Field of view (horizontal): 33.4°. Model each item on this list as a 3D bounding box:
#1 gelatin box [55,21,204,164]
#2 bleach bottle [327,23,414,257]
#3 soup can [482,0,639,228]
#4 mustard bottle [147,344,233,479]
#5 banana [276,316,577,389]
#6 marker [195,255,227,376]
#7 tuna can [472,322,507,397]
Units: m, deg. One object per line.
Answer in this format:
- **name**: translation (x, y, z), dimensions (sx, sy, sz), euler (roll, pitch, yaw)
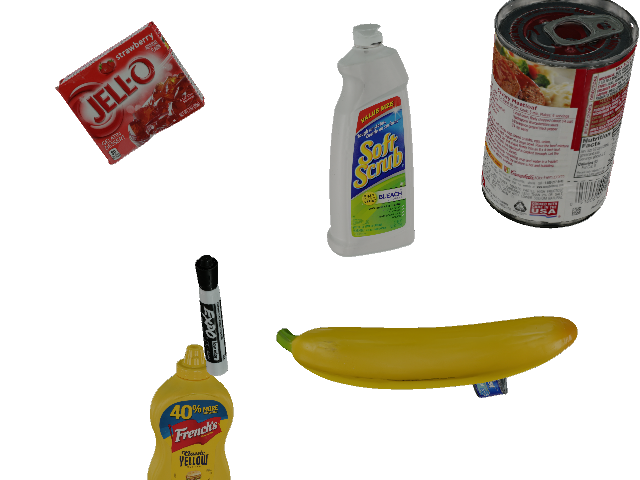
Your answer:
- **gelatin box**: translation (-0.145, -0.112, 0.817), dimensions (0.089, 0.073, 0.030), euler (-31, 20, 6)
- **bleach bottle**: translation (0.051, -0.111, 1.181), dimensions (0.102, 0.251, 0.068), euler (-10, 25, -12)
- **soup can**: translation (0.119, -0.065, 0.541), dimensions (0.068, 0.102, 0.068), euler (-1, 42, 1)
- **mustard bottle**: translation (-0.150, 0.213, 1.240), dimensions (0.096, 0.192, 0.058), euler (0, 15, -16)
- **banana**: translation (0.067, 0.067, 0.676), dimensions (0.198, 0.037, 0.069), euler (0, 26, 3)
- **marker**: translation (-0.092, 0.063, 0.901), dimensions (0.020, 0.121, 0.020), euler (-1, 35, 1)
- **tuna can**: translation (0.196, 0.143, 1.267), dimensions (0.034, 0.086, 0.086), euler (-12, -3, 15)
